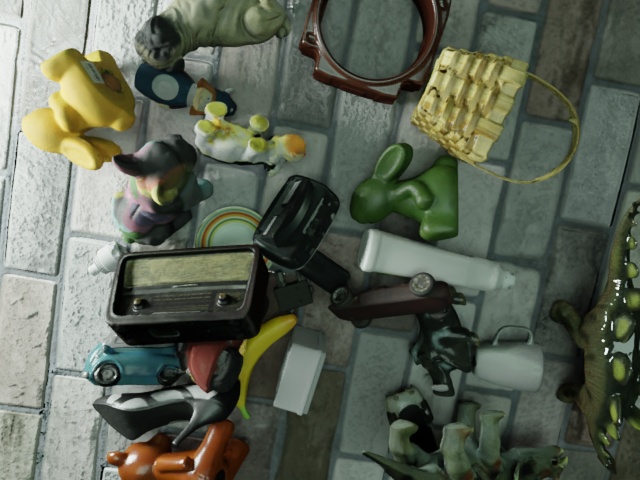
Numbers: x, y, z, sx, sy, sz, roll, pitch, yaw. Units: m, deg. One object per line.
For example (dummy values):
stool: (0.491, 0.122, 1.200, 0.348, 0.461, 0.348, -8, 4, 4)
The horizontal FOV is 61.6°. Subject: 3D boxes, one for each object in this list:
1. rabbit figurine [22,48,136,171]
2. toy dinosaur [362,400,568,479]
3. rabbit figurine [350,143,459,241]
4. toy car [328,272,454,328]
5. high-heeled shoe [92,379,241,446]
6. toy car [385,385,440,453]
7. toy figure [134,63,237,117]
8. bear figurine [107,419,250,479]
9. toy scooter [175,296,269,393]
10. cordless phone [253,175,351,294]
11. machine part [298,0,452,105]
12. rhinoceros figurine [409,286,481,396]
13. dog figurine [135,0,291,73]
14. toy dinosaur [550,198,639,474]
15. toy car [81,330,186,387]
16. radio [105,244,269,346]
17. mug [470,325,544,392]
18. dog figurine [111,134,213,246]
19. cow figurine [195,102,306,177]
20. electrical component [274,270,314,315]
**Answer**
rabbit figurine: (-0.367, -0.185, 0.816, 0.173, 0.122, 0.162, -27, 108, 15)
toy dinosaur: (0.210, 0.364, 0.830, 0.405, 0.131, 0.192, 0, 83, -35)
rabbit figurine: (0.129, -0.071, 0.839, 0.170, 0.121, 0.159, -1, 99, 13)
toy car: (0.109, 0.094, 0.847, 0.202, 0.053, 0.089, -12, 143, 31)
high-heeled shoe: (-0.253, 0.256, 0.881, 0.249, 0.145, 0.086, 8, 125, 32)
toy car: (0.171, 0.350, 0.924, 0.073, 0.056, 0.201, -21, 99, -6)
toy figure: (-0.206, -0.225, 0.833, 0.154, 0.058, 0.064, 19, 135, -6)
bear figurine: (-0.237, 0.359, 0.891, 0.196, 0.132, 0.120, 4, 136, 25)
toy scooter: (-0.173, 0.145, 0.854, 0.135, 0.075, 0.184, 17, 59, 10)
cordless phone: (-0.002, -0.003, 0.865, 0.184, 0.089, 0.146, 37, 75, -25)
machine part: (0.082, -0.323, 0.816, 0.201, 0.087, 0.201, 18, 95, -4)
rhinoceros figurine: (0.202, 0.166, 0.891, 0.112, 0.073, 0.190, -13, 98, -2)
dog figurine: (-0.157, -0.305, 0.798, 0.172, 0.121, 0.190, 36, 100, -17)
toy dinosaur: (0.461, 0.160, 0.840, 0.105, 0.199, 0.470, -8, 99, -5)
toy car: (-0.293, 0.181, 0.860, 0.162, 0.109, 0.103, 1, 80, -11)
radio: (-0.198, 0.083, 0.812, 0.230, 0.131, 0.073, -5, 142, 8)
mug: (0.311, 0.196, 0.898, 0.107, 0.081, 0.109, 3, 103, 6)
dog figurine: (-0.243, -0.066, 0.770, 0.108, 0.219, 0.191, 44, 93, -4)
cow figurine: (-0.109, -0.142, 0.834, 0.167, 0.098, 0.068, 17, 61, -10)
electrical component: (-0.042, 0.091, 0.897, 0.063, 0.021, 0.094, -15, 97, -1)
